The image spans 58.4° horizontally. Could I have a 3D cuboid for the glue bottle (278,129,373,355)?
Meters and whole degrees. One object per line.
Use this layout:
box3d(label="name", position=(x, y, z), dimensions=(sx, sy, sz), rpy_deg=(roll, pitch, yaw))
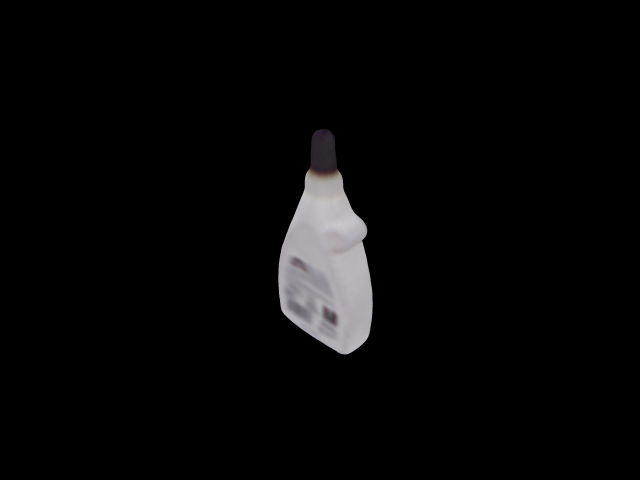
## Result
box3d(label="glue bottle", position=(0.004, 0.001, 0.400), dimensions=(0.078, 0.173, 0.037), rpy_deg=(30, 49, 31))
